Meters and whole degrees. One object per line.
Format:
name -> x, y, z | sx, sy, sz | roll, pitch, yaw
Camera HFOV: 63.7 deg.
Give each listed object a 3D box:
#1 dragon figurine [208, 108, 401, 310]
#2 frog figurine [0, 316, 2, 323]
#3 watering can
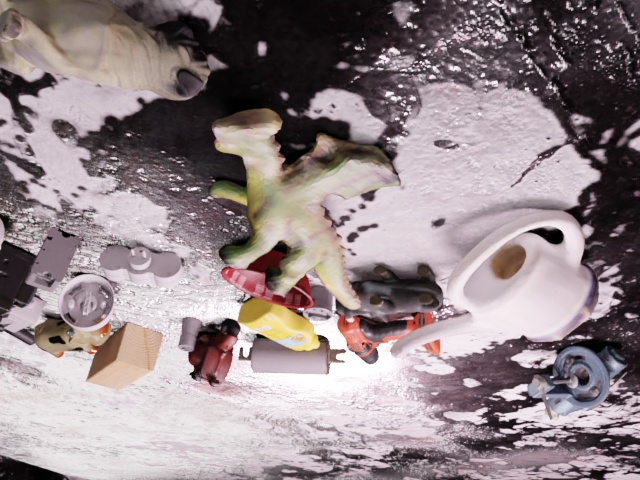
dragon figurine -> 0.002, -0.035, 0.704 | 0.240, 0.125, 0.405 | -32, 132, 30
frog figurine -> -0.678, 0.095, 0.948 | 0.123, 0.140, 0.156 | -12, 145, -4
watering can -> 0.283, 0.097, 0.807 | 0.223, 0.106, 0.342 | 26, 119, -23
